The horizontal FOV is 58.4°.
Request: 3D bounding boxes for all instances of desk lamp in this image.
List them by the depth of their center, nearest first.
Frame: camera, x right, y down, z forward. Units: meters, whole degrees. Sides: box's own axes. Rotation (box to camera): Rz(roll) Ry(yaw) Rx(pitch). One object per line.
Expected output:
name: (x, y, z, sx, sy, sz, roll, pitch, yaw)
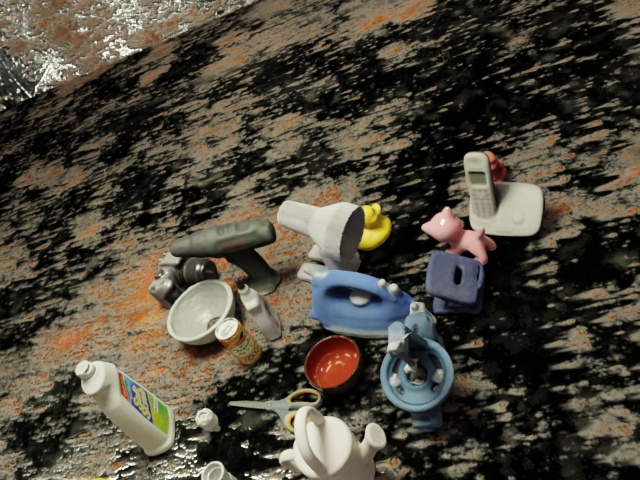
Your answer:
desk lamp: (0.011, 0.004, 1.200, 0.202, 0.214, 0.118, 8, 54, 35)

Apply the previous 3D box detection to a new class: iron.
iron: (0.089, 0.107, 1.109, 0.257, 0.142, 0.119, 3, 51, 32)

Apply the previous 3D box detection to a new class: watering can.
watering can: (0.016, 0.326, 0.896, 0.173, 0.195, 0.100, -31, 41, -1)

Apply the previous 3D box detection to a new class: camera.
camera: (-0.334, 0.085, 1.406, 0.136, 0.101, 0.143, -1, 49, 29)

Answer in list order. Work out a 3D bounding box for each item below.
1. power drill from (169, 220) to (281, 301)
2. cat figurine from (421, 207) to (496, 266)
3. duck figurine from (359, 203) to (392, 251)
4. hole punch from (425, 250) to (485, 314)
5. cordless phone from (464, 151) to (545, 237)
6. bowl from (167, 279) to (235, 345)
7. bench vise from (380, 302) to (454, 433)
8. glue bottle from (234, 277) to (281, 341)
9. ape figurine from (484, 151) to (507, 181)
power drill: (-0.189, 0.044, 1.281, 0.229, 0.209, 0.075, -21, 42, 11)
cat figurine: (0.274, -0.015, 1.140, 0.127, 0.118, 0.067, 11, 56, 37)
duck figurine: (0.108, -0.035, 1.280, 0.077, 0.086, 0.105, 22, 63, 42)
hole punch: (0.257, 0.077, 1.080, 0.100, 0.091, 0.109, -4, 48, 27)
cordless phone: (0.356, -0.094, 1.119, 0.147, 0.186, 0.094, 3, 51, 32)
bowl: (-0.255, 0.175, 1.293, 0.167, 0.075, 0.167, -16, 43, 16)
bench vise: (0.143, 0.182, 0.944, 0.121, 0.220, 0.207, -24, 42, 8)
glue bottle: (-0.134, 0.134, 1.188, 0.037, 0.174, 0.078, -28, 41, 3)
ape figurine: (0.366, -0.152, 1.240, 0.078, 0.092, 0.076, -36, 42, -7)
